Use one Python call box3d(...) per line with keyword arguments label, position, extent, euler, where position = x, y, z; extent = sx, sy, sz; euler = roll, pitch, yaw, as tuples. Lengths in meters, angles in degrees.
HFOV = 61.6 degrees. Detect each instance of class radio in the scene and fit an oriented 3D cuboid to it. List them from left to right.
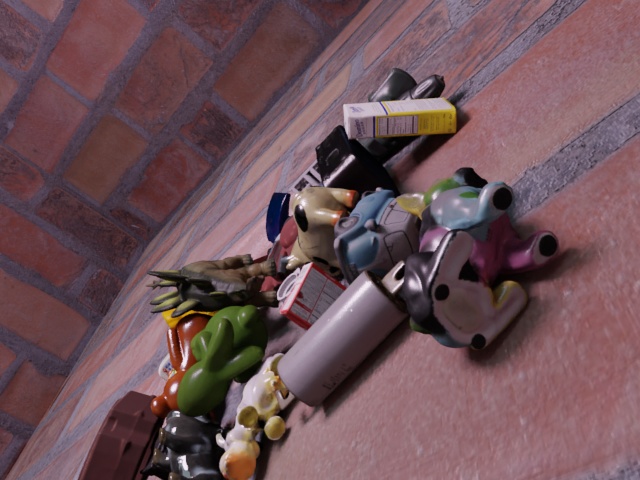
box3d(label="radio", position=(0.063, -0.108, 0.909), extent=(0.073, 0.131, 0.230), euler=(-45, 21, 14))

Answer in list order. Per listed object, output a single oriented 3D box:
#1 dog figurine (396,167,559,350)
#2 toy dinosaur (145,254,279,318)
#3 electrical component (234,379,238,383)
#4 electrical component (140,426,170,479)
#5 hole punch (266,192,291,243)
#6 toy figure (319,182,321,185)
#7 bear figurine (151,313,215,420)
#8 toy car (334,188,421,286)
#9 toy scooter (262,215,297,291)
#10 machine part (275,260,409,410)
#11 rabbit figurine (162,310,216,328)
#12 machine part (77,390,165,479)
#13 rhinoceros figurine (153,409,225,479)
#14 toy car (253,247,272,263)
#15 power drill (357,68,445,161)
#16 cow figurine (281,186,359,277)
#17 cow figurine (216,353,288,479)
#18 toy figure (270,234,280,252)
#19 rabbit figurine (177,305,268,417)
box3d(label="dog figurine", position=(0.139, 0.005, 0.587), extent=(0.191, 0.108, 0.219), euler=(-55, 15, -1))
box3d(label="toy dinosaur", position=(-0.214, 0.082, 0.992), extent=(0.472, 0.198, 0.105), euler=(-12, 82, 62))
box3d(label="electrical component", position=(-0.135, 0.209, 0.954), extent=(0.063, 0.021, 0.094), euler=(-48, 19, 11))
box3d(label="electrical component", position=(-0.232, 0.336, 0.875), extent=(0.048, 0.075, 0.119), euler=(-38, 21, 37))
box3d(label="hole punch", position=(-0.078, -0.044, 1.183), extent=(0.116, 0.092, 0.142), euler=(-58, 23, -7))
box3d(label="toy figure", position=(0.028, -0.061, 0.983), extent=(0.089, 0.082, 0.180), euler=(-41, 19, 23))
box3d(label="bear figurine", position=(-0.225, 0.234, 0.950), extent=(0.132, 0.120, 0.196), euler=(124, 156, -54))
box3d(label="toy car", position=(0.093, -0.004, 0.728), extent=(0.103, 0.109, 0.162), euler=(-2, 33, 33))
box3d(label="toy scooter", position=(-0.051, 0.035, 0.989), extent=(0.184, 0.075, 0.135), euler=(-60, 17, 3))
box3d(label="machine part", position=(0.028, 0.121, 0.664), extent=(0.243, 0.079, 0.079), euler=(-47, 20, 10))
box3d(label="rabbit figurine", position=(-0.224, 0.163, 1.142), extent=(0.162, 0.121, 0.173), euler=(-45, 34, -14))
box3d(label="machine part", position=(-0.339, 0.372, 0.916), extent=(0.201, 0.087, 0.201), euler=(155, 136, -83))
box3d(label="rhinoceros figurine", position=(-0.178, 0.299, 0.770), extent=(0.190, 0.112, 0.073), euler=(-118, 38, -54))
box3d(label="toy car", position=(-0.150, 0.071, 1.187), extent=(0.089, 0.053, 0.202), euler=(-41, 12, -33))
box3d(label="power drill", position=(0.156, -0.260, 1.053), extent=(0.232, 0.086, 0.207), euler=(-47, 25, 32))
box3d(label="cow figurine", position=(-0.002, -0.003, 0.831), extent=(0.127, 0.194, 0.085), euler=(19, 55, 22))
box3d(label="cow figurine", position=(-0.090, 0.239, 0.731), extent=(0.167, 0.068, 0.098), euler=(-58, 14, -26))
box3d(label="toy figure", position=(-0.038, -0.016, 1.086), extent=(0.154, 0.057, 0.064), euler=(-50, 32, 1))
box3d(label="rabbit figurine", position=(-0.141, 0.187, 0.804), extent=(0.159, 0.121, 0.170), euler=(-47, 8, 39))
